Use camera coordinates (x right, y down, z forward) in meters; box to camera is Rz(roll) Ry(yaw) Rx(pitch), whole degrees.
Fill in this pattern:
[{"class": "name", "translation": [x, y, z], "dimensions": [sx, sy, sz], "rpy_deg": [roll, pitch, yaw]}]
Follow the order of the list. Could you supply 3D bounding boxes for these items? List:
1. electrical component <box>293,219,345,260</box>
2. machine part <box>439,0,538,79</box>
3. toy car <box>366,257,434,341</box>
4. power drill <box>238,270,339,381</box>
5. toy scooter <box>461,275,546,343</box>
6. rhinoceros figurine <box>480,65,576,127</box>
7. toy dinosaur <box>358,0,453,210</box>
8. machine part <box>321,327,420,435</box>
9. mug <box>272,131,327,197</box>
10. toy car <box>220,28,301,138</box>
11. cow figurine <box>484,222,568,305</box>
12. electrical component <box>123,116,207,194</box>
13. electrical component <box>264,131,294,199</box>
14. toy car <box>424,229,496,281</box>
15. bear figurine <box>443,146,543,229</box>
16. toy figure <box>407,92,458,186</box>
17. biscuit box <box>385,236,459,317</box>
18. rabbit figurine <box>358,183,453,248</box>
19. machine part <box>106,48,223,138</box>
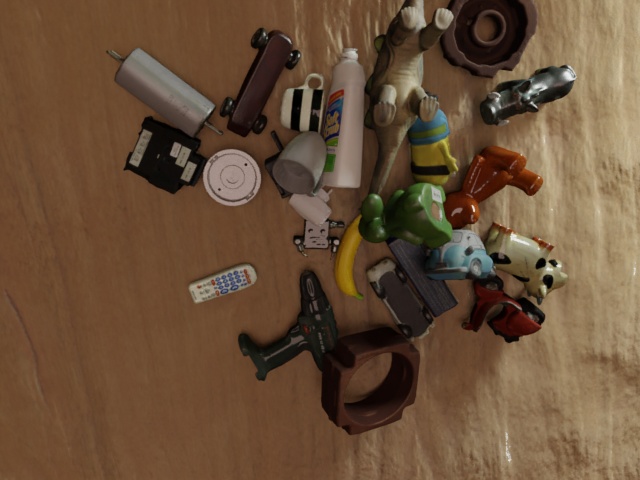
[{"class": "electrical component", "translation": [-0.004, -0.004, 1.093], "dimensions": [0.102, 0.045, 0.078], "rpy_deg": [8, 107, -7]}, {"class": "machine part", "translation": [0.309, -0.392, 1.001], "dimensions": [0.179, 0.056, 0.179], "rpy_deg": [-1, 107, -3]}, {"class": "toy car", "translation": [0.172, 0.129, 1.142], "dimensions": [0.073, 0.056, 0.201], "rpy_deg": [-35, 108, -1]}, {"class": "power drill", "translation": [-0.065, 0.194, 1.135], "dimensions": [0.207, 0.086, 0.231], "rpy_deg": [-25, 109, -5]}, {"class": "toy scooter", "translation": [0.385, 0.163, 1.159], "dimensions": [0.184, 0.075, 0.135], "rpy_deg": [35, 100, -10]}, {"class": "rhinoceros figurine", "translation": [0.389, -0.268, 1.015], "dimensions": [0.190, 0.112, 0.073], "rpy_deg": [-23, 109, -6]}, {"class": "toy dinosaur", "translation": [0.135, -0.252, 0.952], "dimensions": [0.105, 0.199, 0.470], "rpy_deg": [12, 107, -8]}, {"class": "machine part", "translation": [0.105, 0.294, 1.136], "dimensions": [0.201, 0.087, 0.200], "rpy_deg": [-8, 112, -24]}, {"class": "mug", "translation": [-0.022, -0.139, 0.978], "dimensions": [0.081, 0.107, 0.109], "rpy_deg": [-7, 135, 37]}, {"class": "toy car", "translation": [-0.114, -0.290, 0.997], "dimensions": [0.089, 0.053, 0.202], "rpy_deg": [21, 104, -30]}, {"class": "cow figurine", "translation": [0.430, 0.053, 1.125], "dimensions": [0.195, 0.085, 0.127], "rpy_deg": [22, 103, -9]}, {"class": "electrical component", "translation": [-0.288, -0.155, 1.020], "dimensions": [0.134, 0.058, 0.115], "rpy_deg": [27, 104, -12]}, {"class": "electrical component", "translation": [-0.079, -0.145, 1.031], "dimensions": [0.048, 0.075, 0.119], "rpy_deg": [-28, 110, 3]}, {"class": "toy car", "translation": [0.279, 0.029, 1.058], "dimensions": [0.161, 0.109, 0.103], "rpy_deg": [1, 86, -45]}, {"class": "bear figurine", "translation": [0.313, -0.086, 1.054], "dimensions": [0.120, 0.132, 0.196], "rpy_deg": [36, 95, -39]}, {"class": "toy figure", "translation": [0.210, -0.188, 1.040], "dimensions": [0.089, 0.082, 0.180], "rpy_deg": [-12, 115, 18]}, {"class": "biscuit box", "translation": [0.210, 0.061, 1.122], "dimensions": [0.063, 0.059, 0.202], "rpy_deg": [-33, 107, 6]}, {"class": "rabbit figurine", "translation": [0.141, -0.031, 1.012], "dimensions": [0.170, 0.159, 0.121], "rpy_deg": [-20, 78, 36]}, {"class": "machine part", "translation": [-0.280, -0.265, 0.978], "dimensions": [0.243, 0.079, 0.079], "rpy_deg": [37, 100, -13]}]
